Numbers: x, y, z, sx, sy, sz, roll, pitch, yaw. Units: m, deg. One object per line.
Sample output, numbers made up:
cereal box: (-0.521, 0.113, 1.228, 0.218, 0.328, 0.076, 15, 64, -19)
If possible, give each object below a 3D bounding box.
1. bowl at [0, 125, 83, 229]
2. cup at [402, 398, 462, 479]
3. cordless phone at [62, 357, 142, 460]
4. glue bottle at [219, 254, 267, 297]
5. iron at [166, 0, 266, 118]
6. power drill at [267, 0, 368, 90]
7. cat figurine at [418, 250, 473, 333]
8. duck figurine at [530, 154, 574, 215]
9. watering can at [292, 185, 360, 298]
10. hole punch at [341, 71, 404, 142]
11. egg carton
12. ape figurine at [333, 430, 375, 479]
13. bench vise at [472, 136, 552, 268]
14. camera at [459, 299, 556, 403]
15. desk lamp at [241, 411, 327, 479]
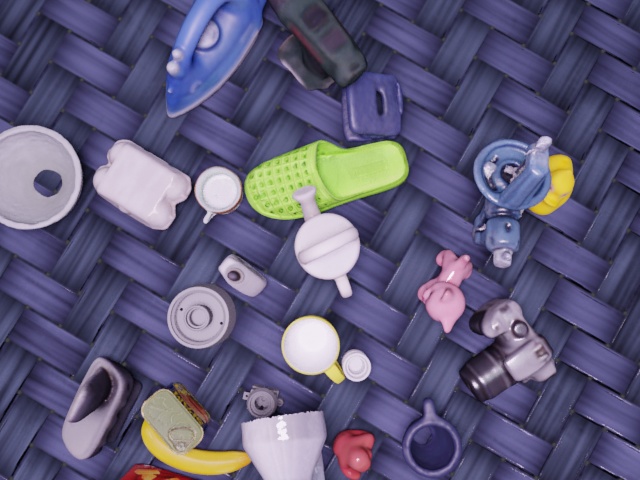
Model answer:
bowl: (-0.457, -0.097, 0.930, 0.167, 0.074, 0.167, 0, 87, -1)
cup: (0.168, 0.304, 0.907, 0.091, 0.095, 0.118, -5, 87, -1)
cordless phone: (-0.351, 0.261, 0.855, 0.094, 0.185, 0.148, 22, 86, 1)
glue bottle: (-0.124, 0.054, 0.878, 0.078, 0.173, 0.037, 40, 87, 2)
iron: (-0.189, -0.323, 0.915, 0.118, 0.141, 0.258, 29, 87, 1)
power drill: (-0.023, -0.319, 0.884, 0.075, 0.208, 0.229, -43, 88, -3)
cat figurine: (0.205, 0.078, 0.910, 0.067, 0.117, 0.128, 27, 87, 1)
duck figurine: (0.387, -0.095, 0.939, 0.077, 0.086, 0.104, 27, 87, 1)
watering can: (0.006, 0.004, 0.872, 0.173, 0.194, 0.101, 45, 87, 2)
hole punch: (0.087, -0.222, 0.939, 0.101, 0.091, 0.109, -4, 87, -1)
egg carton: (-0.290, -0.089, 0.935, 0.150, 0.069, 0.107, 30, 87, 1)
ape figurine: (0.058, 0.340, 0.905, 0.076, 0.092, 0.078, 44, 87, 2)
bench vise: (0.306, -0.067, 0.869, 0.121, 0.219, 0.207, -11, 87, -1)
camera: (0.286, 0.185, 0.914, 0.137, 0.101, 0.143, -34, 88, -3)
desk lamp: (-0.041, 0.337, 0.842, 0.118, 0.213, 0.203, -8, 87, -1)
